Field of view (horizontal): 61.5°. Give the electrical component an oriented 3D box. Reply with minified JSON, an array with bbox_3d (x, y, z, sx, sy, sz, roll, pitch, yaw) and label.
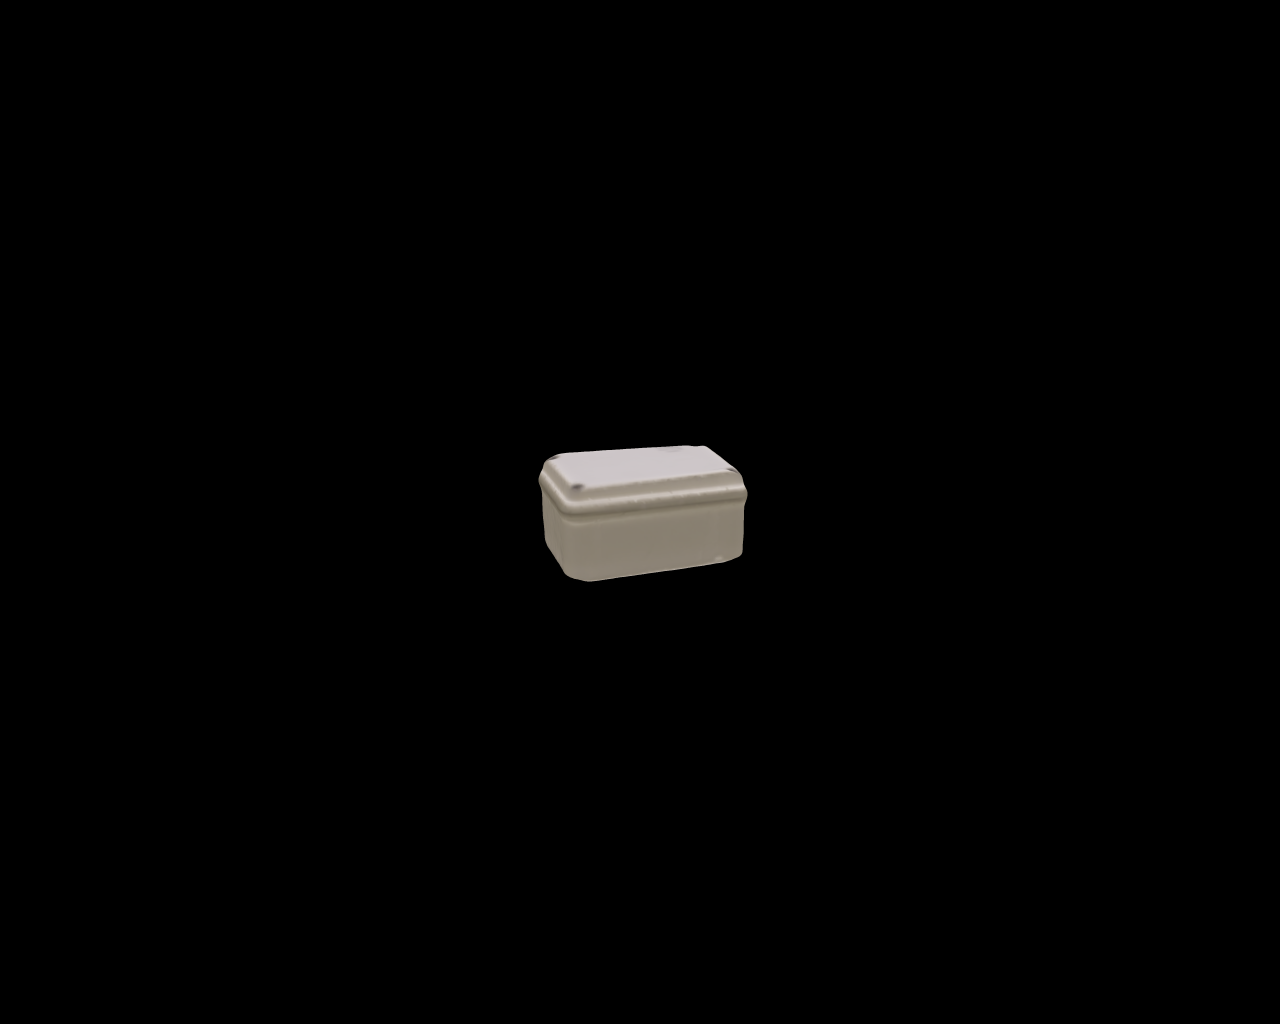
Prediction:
[{"bbox_3d":[0.001,-0.003,0.650,0.113,0.057,0.078,-6,20,-16],"label":"electrical component"}]
